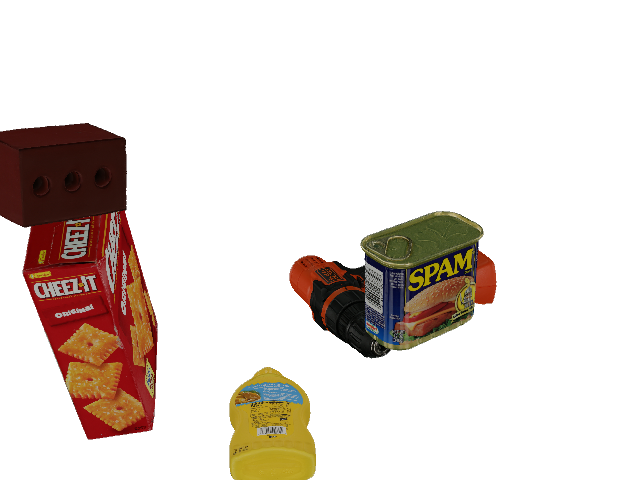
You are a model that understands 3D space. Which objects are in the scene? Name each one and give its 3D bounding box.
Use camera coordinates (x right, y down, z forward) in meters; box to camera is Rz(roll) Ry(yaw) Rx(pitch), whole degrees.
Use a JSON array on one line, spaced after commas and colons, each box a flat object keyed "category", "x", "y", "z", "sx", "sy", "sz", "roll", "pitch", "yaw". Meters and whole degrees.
[{"category": "mustard bottle", "x": -0.059, "y": 0.208, "z": 1.254, "sx": 0.096, "sy": 0.058, "sz": 0.191, "roll": -3, "pitch": 27, "yaw": -4}, {"category": "can of meat", "x": 0.083, "y": 0.033, "z": 0.881, "sx": 0.101, "sy": 0.084, "sz": 0.058, "roll": -19, "pitch": 33, "yaw": -31}, {"category": "cracker box", "x": -0.204, "y": 0.051, "z": 0.983, "sx": 0.072, "sy": 0.214, "sz": 0.164, "roll": -8, "pitch": 40, "yaw": -1}, {"category": "power drill", "x": 0.081, "y": 0.050, "z": 1.087, "sx": 0.187, "sy": 0.057, "sz": 0.185, "roll": -12, "pitch": 27, "yaw": -22}, {"category": "foam brick", "x": -0.176, "y": -0.045, "z": 0.709, "sx": 0.078, "sy": 0.053, "sz": 0.051, "roll": -13, "pitch": 25, "yaw": -38}]
